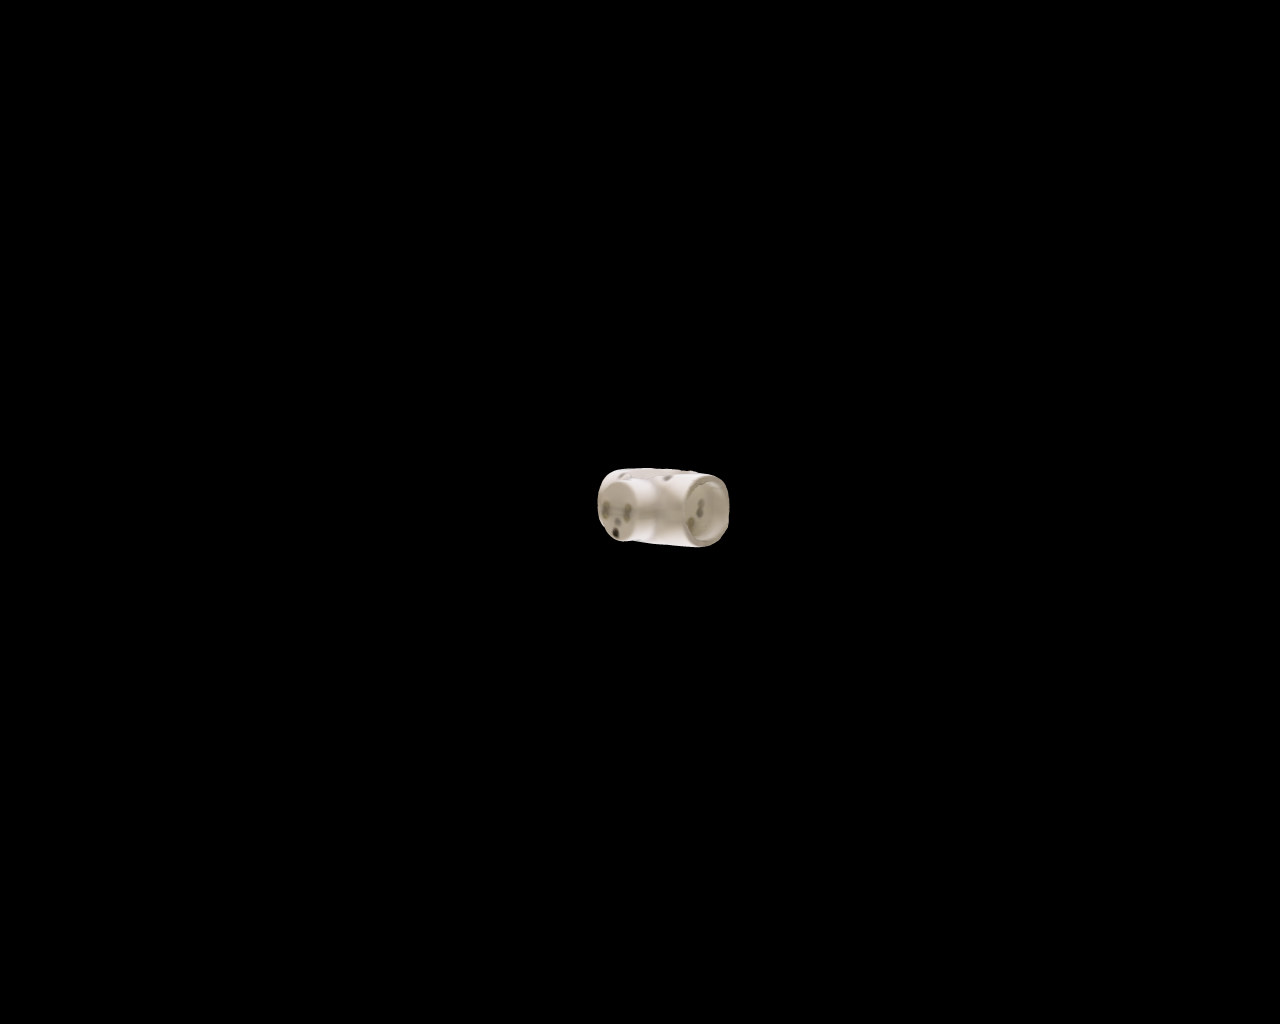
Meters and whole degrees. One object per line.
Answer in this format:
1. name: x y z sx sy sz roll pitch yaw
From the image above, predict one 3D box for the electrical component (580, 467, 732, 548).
1. electrical component: 0.001 -0.003 0.650 0.079 0.044 0.077 -6 9 -43
